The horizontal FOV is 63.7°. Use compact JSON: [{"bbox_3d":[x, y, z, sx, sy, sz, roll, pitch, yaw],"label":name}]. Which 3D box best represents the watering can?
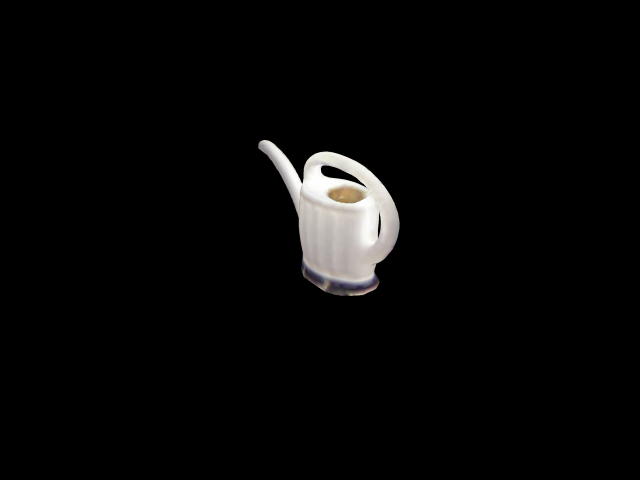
[{"bbox_3d":[0.003,-0.043,0.850,0.105,0.220,0.351,-16,29,-33],"label":"watering can"}]
